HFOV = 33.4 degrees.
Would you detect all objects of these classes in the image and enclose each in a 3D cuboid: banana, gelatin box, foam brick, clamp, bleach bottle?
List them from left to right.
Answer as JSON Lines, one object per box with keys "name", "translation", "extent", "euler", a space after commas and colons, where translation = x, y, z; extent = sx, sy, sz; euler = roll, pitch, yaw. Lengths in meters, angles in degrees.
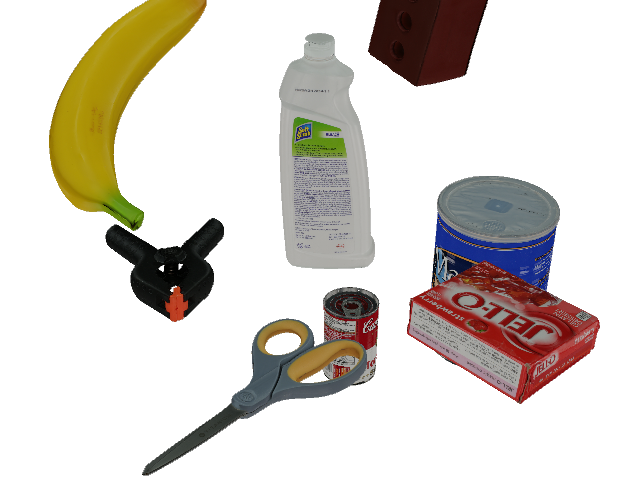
{"name": "banana", "translation": [-0.120, -0.086, 0.644], "extent": [0.069, 0.197, 0.037], "euler": [13, -35, -5]}
{"name": "clamp", "translation": [-0.138, 0.022, 1.047], "extent": [0.120, 0.039, 0.172], "euler": [-14, 33, -15]}
{"name": "bleach bottle", "translation": [0.008, -0.092, 1.121], "extent": [0.102, 0.251, 0.068], "euler": [0, 29, 1]}
{"name": "foam brick", "translation": [0.074, -0.152, 0.718], "extent": [0.051, 0.078, 0.053], "euler": [-21, 49, -36]}
{"name": "gelatin box", "translation": [0.108, 0.051, 0.638], "extent": [0.073, 0.030, 0.089], "euler": [-24, 40, -39]}

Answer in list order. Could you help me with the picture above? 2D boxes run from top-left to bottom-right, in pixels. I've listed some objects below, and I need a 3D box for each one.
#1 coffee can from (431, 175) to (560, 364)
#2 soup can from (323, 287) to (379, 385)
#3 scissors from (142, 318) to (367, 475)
{"name": "coffee can", "translation": [0.149, 0.029, 0.934], "extent": [0.103, 0.140, 0.103], "euler": [1, 32, -1]}
{"name": "soup can", "translation": [0.036, 0.118, 1.307], "extent": [0.068, 0.102, 0.068], "euler": [1, 28, -1]}
{"name": "scissors", "translation": [-0.058, 0.105, 0.775], "extent": [0.201, 0.016, 0.096], "euler": [-18, 37, -30]}
